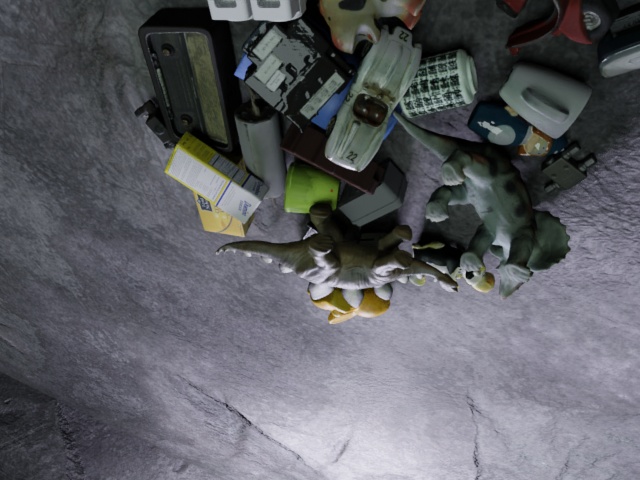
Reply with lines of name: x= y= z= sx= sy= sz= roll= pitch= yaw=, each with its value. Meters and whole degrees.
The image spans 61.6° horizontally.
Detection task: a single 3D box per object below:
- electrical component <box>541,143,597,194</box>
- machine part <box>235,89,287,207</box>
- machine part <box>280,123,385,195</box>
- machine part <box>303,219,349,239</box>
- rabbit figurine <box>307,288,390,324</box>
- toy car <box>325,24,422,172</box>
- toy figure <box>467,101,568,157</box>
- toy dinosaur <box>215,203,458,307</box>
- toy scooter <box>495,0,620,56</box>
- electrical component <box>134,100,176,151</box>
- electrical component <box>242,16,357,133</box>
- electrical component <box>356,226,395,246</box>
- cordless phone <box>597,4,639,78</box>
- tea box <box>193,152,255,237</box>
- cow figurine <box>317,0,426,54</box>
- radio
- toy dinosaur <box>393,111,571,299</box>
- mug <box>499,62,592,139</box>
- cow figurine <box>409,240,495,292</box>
electrical component: x=0.387 y=-0.112 z=0.856 sx=0.063 sy=0.021 sz=0.094 roll=31 pitch=139 yaw=-13
machine part: x=-0.103 y=-0.160 z=0.967 sx=0.079 sy=0.079 sz=0.242 roll=7 pitch=136 yaw=15
machine part: x=0.021 y=-0.136 z=0.884 sx=0.179 sy=0.179 sz=0.056 roll=28 pitch=96 yaw=-7
machine part: x=-0.002 y=-0.003 z=1.117 sx=0.084 sy=0.039 sz=0.139 roll=29 pitch=136 yaw=-15
rabbit figurine: x=0.067 y=0.131 z=1.175 sx=0.173 sy=0.122 sz=0.162 roll=18 pitch=144 yaw=-24
toy car: x=0.071 y=-0.193 z=0.741 sx=0.073 sy=0.056 sz=0.201 roll=21 pitch=105 yaw=-18
toy figure: x=0.303 y=-0.162 z=0.817 sx=0.154 sy=0.058 sz=0.064 roll=21 pitch=171 yaw=-2
toy dinosaur: x=0.017 y=0.037 z=0.990 sx=0.472 sy=0.105 sz=0.198 roll=14 pitch=143 yaw=11
toy scooter: x=0.264 y=-0.302 z=0.674 sx=0.184 sy=0.075 sz=0.135 roll=43 pitch=153 yaw=-11
electrical component: x=-0.299 y=-0.210 z=1.008 sx=0.045 sy=0.078 sz=0.102 roll=-31 pitch=124 yaw=15
electrical component: x=-0.035 y=-0.229 z=0.710 sx=0.134 sy=0.058 sz=0.115 roll=40 pitch=108 yaw=-22
electrical component: x=0.094 y=0.015 z=1.070 sx=0.119 sy=0.075 sz=0.047 roll=0 pitch=135 yaw=25
cordless phone: x=0.448 y=-0.213 z=0.687 sx=0.147 sy=0.089 sz=0.184 roll=-14 pitch=131 yaw=33
tea box: x=-0.195 y=-0.093 z=1.081 sx=0.098 sy=0.068 sz=0.169 roll=8 pitch=137 yaw=15
cow figurine: x=0.077 y=-0.321 z=0.666 sx=0.127 sy=0.085 sz=0.195 roll=33 pitch=94 yaw=6
radio: x=-0.210 y=-0.265 z=0.905 sx=0.131 sy=0.073 sz=0.229 roll=10 pitch=136 yaw=13
toy dinosaur: x=0.274 y=-0.070 z=0.862 sx=0.131 sy=0.192 sz=0.404 roll=-13 pitch=114 yaw=47
mug: x=0.305 y=-0.196 z=0.747 sx=0.107 sy=0.109 sz=0.080 roll=31 pitch=131 yaw=7
cow figurine: x=0.259 y=0.046 z=1.042 sx=0.167 sy=0.068 sz=0.098 roll=9 pitch=130 yaw=12
